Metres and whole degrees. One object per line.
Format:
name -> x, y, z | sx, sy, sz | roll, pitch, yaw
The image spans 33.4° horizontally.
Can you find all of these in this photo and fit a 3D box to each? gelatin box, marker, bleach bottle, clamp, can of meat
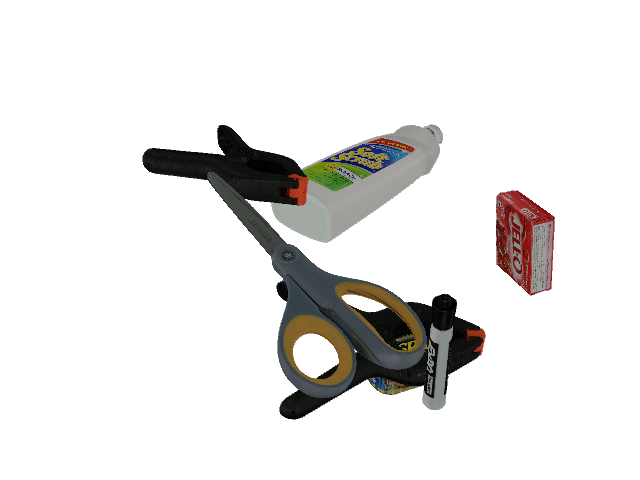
gelatin box -> 0.214, 0.001, 1.122 | 0.030, 0.089, 0.073 | -14, 30, -16
marker -> 0.093, 0.087, 0.835 | 0.020, 0.121, 0.020 | 0, 42, 0
bleach bottle -> 0.059, -0.087, 1.331 | 0.103, 0.068, 0.250 | 27, 44, 34
clamp -> -0.089, -0.070, 1.048 | 0.120, 0.039, 0.172 | -25, 36, -35
can of meat -> 0.109, 0.139, 1.343 | 0.101, 0.084, 0.058 | -12, 29, -28
clamp -> 0.054, 0.108, 1.035 | 0.210, 0.164, 0.036 | 4, -43, 2

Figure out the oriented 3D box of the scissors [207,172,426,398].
scissors -> -0.027, 0.028, 0.661 | 0.202, 0.016, 0.096 | 32, 54, 25
